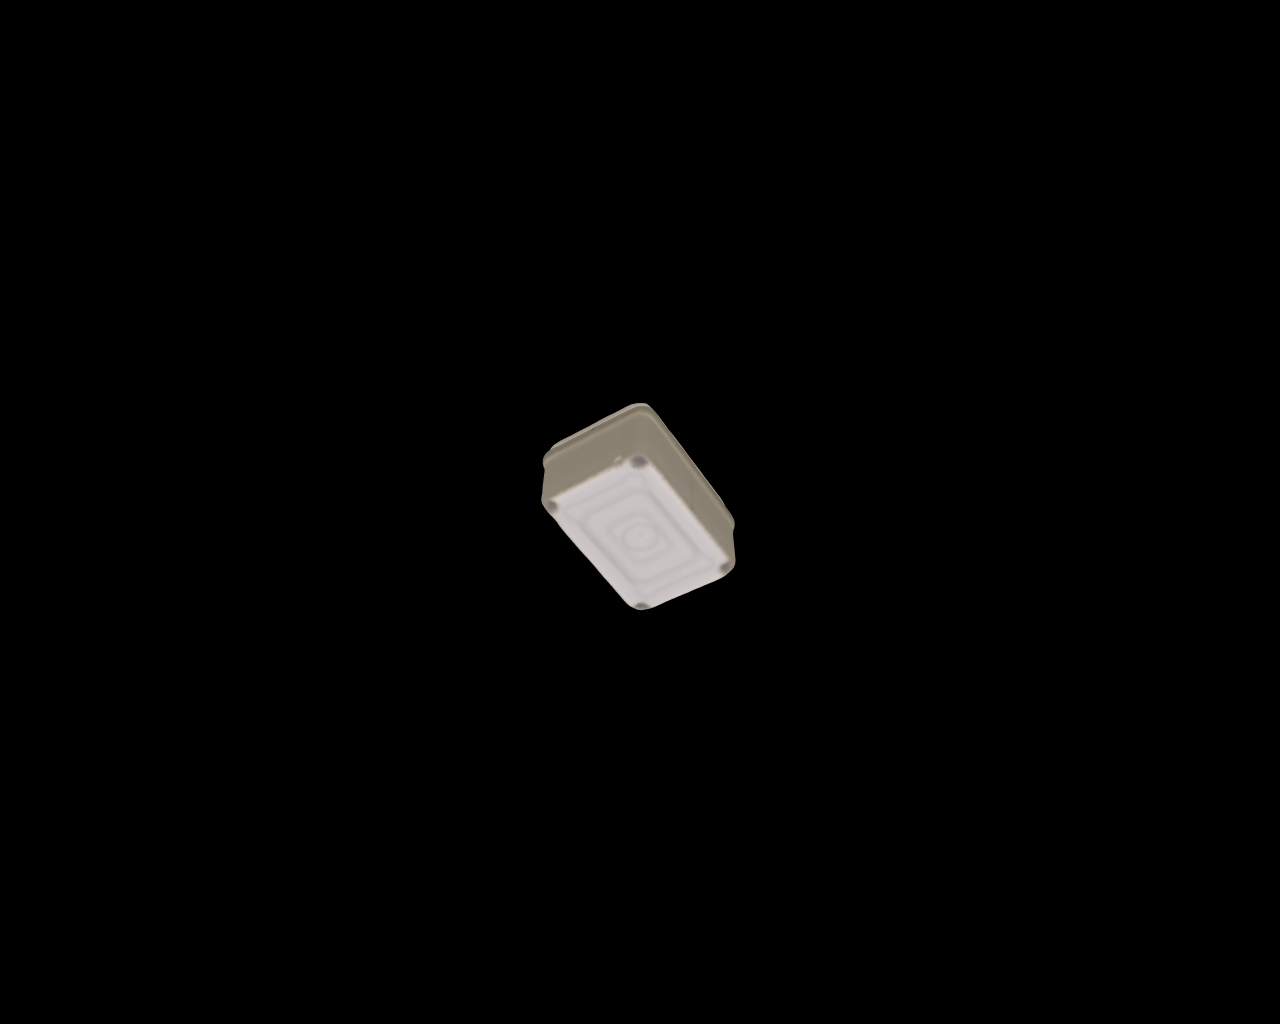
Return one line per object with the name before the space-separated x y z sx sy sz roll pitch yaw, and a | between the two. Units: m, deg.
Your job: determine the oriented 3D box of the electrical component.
electrical component | 0.001 -0.003 0.650 0.078 0.057 0.113 -25 -54 20
